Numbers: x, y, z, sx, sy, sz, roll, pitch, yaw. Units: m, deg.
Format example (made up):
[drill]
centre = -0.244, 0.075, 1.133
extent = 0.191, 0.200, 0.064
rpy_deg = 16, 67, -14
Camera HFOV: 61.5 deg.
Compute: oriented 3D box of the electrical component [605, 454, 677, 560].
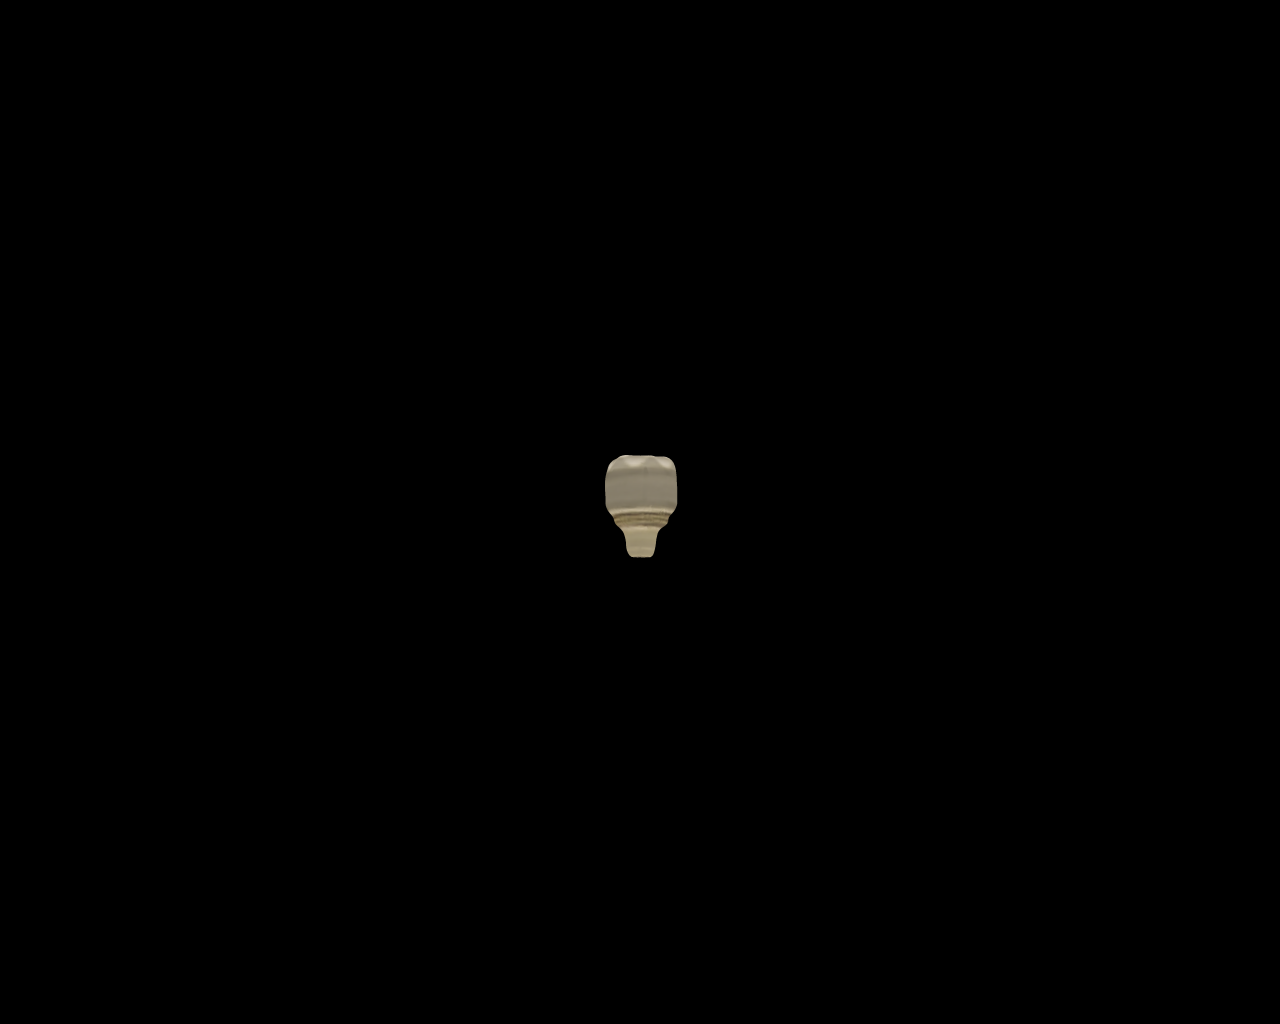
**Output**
[electrical component]
centre = 0.001, -0.003, 0.650
extent = 0.043, 0.062, 0.043
rpy_deg = 0, -7, 0
